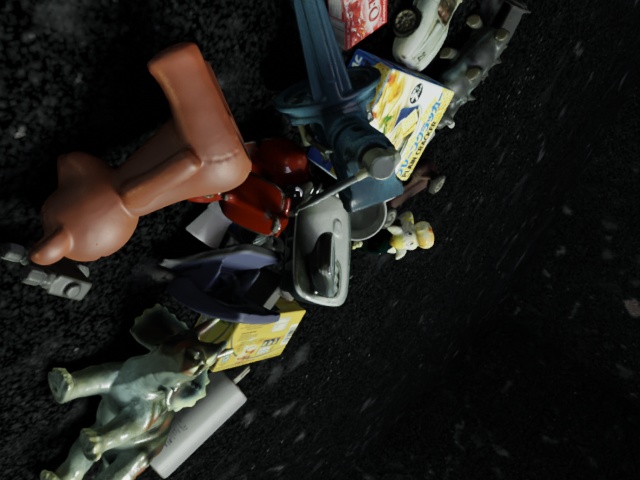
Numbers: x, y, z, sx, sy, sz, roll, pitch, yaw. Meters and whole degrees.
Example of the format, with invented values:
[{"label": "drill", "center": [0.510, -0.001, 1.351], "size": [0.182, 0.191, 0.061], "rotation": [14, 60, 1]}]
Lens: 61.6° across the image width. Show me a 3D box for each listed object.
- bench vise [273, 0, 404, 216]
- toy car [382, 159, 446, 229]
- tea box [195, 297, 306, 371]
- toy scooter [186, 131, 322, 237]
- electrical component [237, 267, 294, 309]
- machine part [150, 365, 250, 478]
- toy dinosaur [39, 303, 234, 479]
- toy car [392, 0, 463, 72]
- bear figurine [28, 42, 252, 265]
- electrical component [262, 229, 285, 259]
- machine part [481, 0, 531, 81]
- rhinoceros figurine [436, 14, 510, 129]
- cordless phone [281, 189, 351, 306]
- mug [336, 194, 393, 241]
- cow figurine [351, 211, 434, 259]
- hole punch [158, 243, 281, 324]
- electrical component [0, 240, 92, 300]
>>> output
[{"label": "bench vise", "center": [0.011, -0.154, 0.550], "size": [0.129, 0.224, 0.240], "rotation": [-15, 119, 5]}, {"label": "toy car", "center": [0.128, -0.088, 0.909], "size": [0.202, 0.089, 0.053], "rotation": [-32, 147, -33]}, {"label": "tea box", "center": [-0.109, 0.132, 0.819], "size": [0.169, 0.068, 0.098], "rotation": [9, 115, -60]}, {"label": "toy scooter", "center": [-0.059, -0.059, 0.586], "size": [0.184, 0.135, 0.075], "rotation": [-23, 140, -48]}, {"label": "electrical component", "center": [-0.084, 0.058, 0.742], "size": [0.078, 0.102, 0.045], "rotation": [-47, 151, -32]}, {"label": "machine part", "center": [-0.203, 0.284, 0.849], "size": [0.243, 0.079, 0.079], "rotation": [-40, 151, -22]}, {"label": "toy dinosaur", "center": [-0.241, 0.235, 0.692], "size": [0.192, 0.131, 0.404], "rotation": [-18, 144, -48]}, {"label": "toy car", "center": [0.162, -0.321, 0.705], "size": [0.201, 0.056, 0.073], "rotation": [-58, 154, 12]}, {"label": "bear figurine", "center": [-0.164, -0.066, 0.463], "size": [0.196, 0.131, 0.120], "rotation": [-22, -171, 2]}, {"label": "electrical component", "center": [-0.018, -0.011, 0.782], "size": [0.119, 0.075, 0.047], "rotation": [-31, 147, -30]}, {"label": "machine part", "center": [0.310, -0.349, 0.936], "size": [0.084, 0.039, 0.138], "rotation": [2, 124, -53]}, {"label": "rhinoceros figurine", "center": [0.230, -0.269, 0.875], "size": [0.190, 0.073, 0.112], "rotation": [-55, 165, 0]}, {"label": "cordless phone", "center": [-0.001, -0.003, 0.635], "size": [0.184, 0.089, 0.146], "rotation": [99, -5, -75]}, {"label": "mug", "center": [0.064, -0.057, 0.796], "size": [0.109, 0.080, 0.107], "rotation": [-33, -170, 7]}, {"label": "cow figurine", "center": [0.118, -0.007, 0.930], "size": [0.098, 0.167, 0.068], "rotation": [-17, 99, -23]}, {"label": "hole punch", "center": [-0.113, 0.059, 0.649], "size": [0.142, 0.116, 0.092], "rotation": [14, 69, -68]}, {"label": "electrical component", "center": [-0.238, 0.029, 0.485], "size": [0.021, 0.063, 0.094], "rotation": [-52, 155, -1]}]
